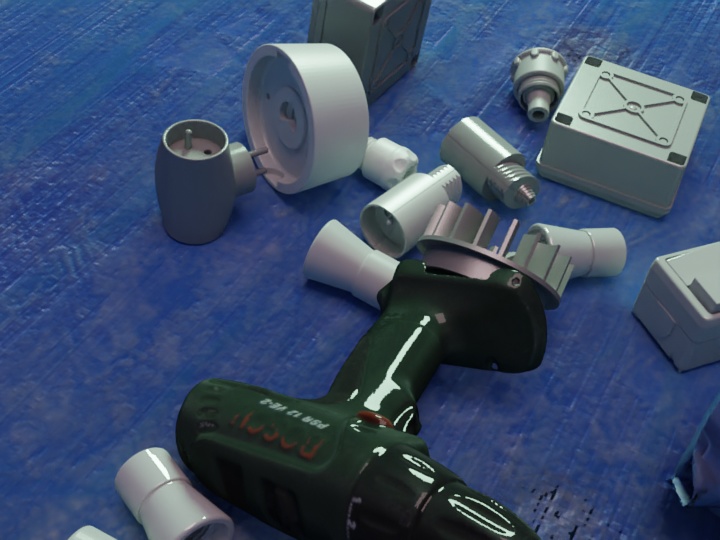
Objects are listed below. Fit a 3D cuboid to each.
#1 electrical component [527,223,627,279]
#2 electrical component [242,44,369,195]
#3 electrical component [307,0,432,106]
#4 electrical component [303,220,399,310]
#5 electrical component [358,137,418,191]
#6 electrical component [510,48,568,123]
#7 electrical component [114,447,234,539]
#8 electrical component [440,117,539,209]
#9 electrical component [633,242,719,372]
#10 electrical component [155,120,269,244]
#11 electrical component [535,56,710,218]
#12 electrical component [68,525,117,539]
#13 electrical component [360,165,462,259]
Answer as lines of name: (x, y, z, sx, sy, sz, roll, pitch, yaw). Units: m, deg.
electrical component: (0.154, -0.012, 0.759, 0.065, 0.044, 0.044, -2, 46, -18)
electrical component: (-0.035, -0.113, 0.785, 0.060, 0.108, 0.108, -14, 49, -30)
electrical component: (0.009, -0.197, 0.871, 0.056, 0.108, 0.108, 30, 49, 16)
electrical component: (0.000, 0.000, 0.723, 0.065, 0.044, 0.044, 28, 48, 12)
electrical component: (0.012, -0.084, 0.812, 0.061, 0.035, 0.035, 30, 49, 23)
electrical component: (0.148, -0.150, 0.892, 0.048, 0.048, 0.062, 9, 52, -1)
electrical component: (-0.104, 0.128, 0.581, 0.044, 0.044, 0.065, -25, 50, -29)
electrical component: (0.102, -0.075, 0.811, 0.043, 0.043, 0.081, -24, 54, -29)
electrical component: (0.247, 0.018, 0.730, 0.096, 0.061, 0.061, -13, 49, -21)
electrical component: (-0.098, -0.065, 0.745, 0.079, 0.077, 0.043, -22, 53, -28)
electrical component: (0.209, -0.107, 0.850, 0.109, 0.056, 0.108, 22, 46, 12)
electrical component: (-0.121, 0.161, 0.544, 0.078, 0.040, 0.040, 24, 47, 14)
electrical component: (0.042, -0.046, 0.772, 0.043, 0.043, 0.081, 36, 51, 24)
